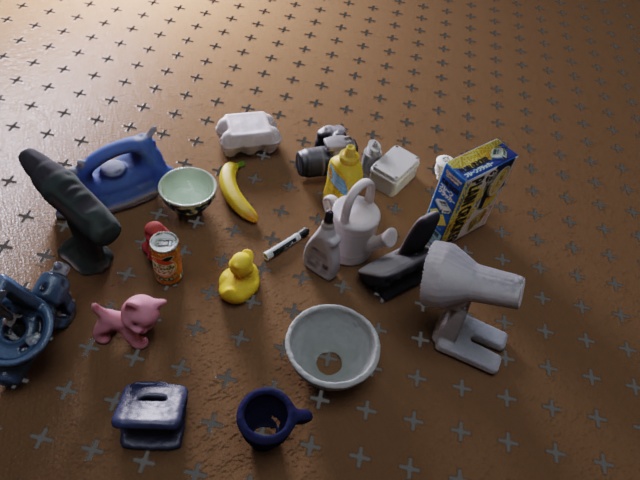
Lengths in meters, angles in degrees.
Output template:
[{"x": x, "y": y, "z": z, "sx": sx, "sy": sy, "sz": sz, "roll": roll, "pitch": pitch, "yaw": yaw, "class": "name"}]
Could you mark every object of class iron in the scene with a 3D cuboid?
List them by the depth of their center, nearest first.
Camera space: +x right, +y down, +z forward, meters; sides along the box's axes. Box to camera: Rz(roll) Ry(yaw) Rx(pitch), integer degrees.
[{"x": -0.437, "y": -0.144, "z": 1.193, "sx": 0.259, "sy": 0.141, "sz": 0.118, "roll": -30, "pitch": 60, "yaw": -29, "class": "iron"}]

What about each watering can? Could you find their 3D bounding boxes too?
[{"x": 0.078, "y": -0.042, "z": 1.153, "sx": 0.172, "sy": 0.194, "sz": 0.101, "roll": 20, "pitch": 50, "yaw": 8, "class": "watering can"}]

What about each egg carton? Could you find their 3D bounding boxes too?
[{"x": -0.172, "y": -0.255, "z": 1.377, "sx": 0.150, "sy": 0.069, "sz": 0.107, "roll": -10, "pitch": 52, "yaw": -17, "class": "egg carton"}]

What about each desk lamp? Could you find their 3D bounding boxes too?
[{"x": 0.268, "y": 0.114, "z": 1.038, "sx": 0.203, "sy": 0.213, "sz": 0.118, "roll": 23, "pitch": 50, "yaw": 11, "class": "desk lamp"}]

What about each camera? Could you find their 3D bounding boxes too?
[{"x": 0.011, "y": -0.205, "z": 1.342, "sx": 0.137, "sy": 0.101, "sz": 0.143, "roll": -10, "pitch": 52, "yaw": -17, "class": "camera"}]

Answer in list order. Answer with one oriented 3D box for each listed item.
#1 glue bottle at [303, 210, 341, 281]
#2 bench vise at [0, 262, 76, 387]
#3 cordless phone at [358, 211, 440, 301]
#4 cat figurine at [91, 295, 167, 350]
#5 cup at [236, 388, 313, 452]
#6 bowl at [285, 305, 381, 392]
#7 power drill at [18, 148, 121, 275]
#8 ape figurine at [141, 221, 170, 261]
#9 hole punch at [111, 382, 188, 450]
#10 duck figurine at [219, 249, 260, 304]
[{"x": 0.010, "y": 0.004, "z": 1.117, "sx": 0.078, "sy": 0.173, "sz": 0.037, "roll": 34, "pitch": 53, "yaw": 19, "class": "glue bottle"}, {"x": -0.487, "y": 0.103, "z": 0.924, "sx": 0.121, "sy": 0.220, "sz": 0.207, "roll": 2, "pitch": 50, "yaw": -7, "class": "bench vise"}, {"x": 0.160, "y": 0.019, "z": 1.120, "sx": 0.148, "sy": 0.185, "sz": 0.094, "roll": -28, "pitch": 59, "yaw": -28, "class": "cordless phone"}, {"x": -0.332, "y": 0.131, "z": 0.992, "sx": 0.128, "sy": 0.118, "sz": 0.067, "roll": 7, "pitch": 49, "yaw": -3, "class": "cat figurine"}, {"x": -0.073, "y": 0.294, "z": 0.909, "sx": 0.118, "sy": 0.095, "sz": 0.091, "roll": 0, "pitch": 50, "yaw": -9, "class": "cup"}, {"x": 0.019, "y": 0.202, "z": 1.016, "sx": 0.167, "sy": 0.075, "sz": 0.167, "roll": 5, "pitch": 49, "yaw": -5, "class": "bowl"}, {"x": -0.455, "y": -0.040, "z": 1.057, "sx": 0.229, "sy": 0.208, "sz": 0.076, "roll": 33, "pitch": 53, "yaw": 19, "class": "power drill"}, {"x": -0.321, "y": -0.003, "z": 1.124, "sx": 0.076, "sy": 0.092, "sz": 0.078, "roll": 7, "pitch": 49, "yaw": -3, "class": "ape figurine"}, {"x": -0.267, "y": 0.268, "z": 0.904, "sx": 0.109, "sy": 0.091, "sz": 0.101, "roll": 3, "pitch": 50, "yaw": -6, "class": "hole punch"}, {"x": -0.154, "y": 0.064, "z": 1.098, "sx": 0.077, "sy": 0.086, "sz": 0.105, "roll": 19, "pitch": 50, "yaw": 8, "class": "duck figurine"}]
